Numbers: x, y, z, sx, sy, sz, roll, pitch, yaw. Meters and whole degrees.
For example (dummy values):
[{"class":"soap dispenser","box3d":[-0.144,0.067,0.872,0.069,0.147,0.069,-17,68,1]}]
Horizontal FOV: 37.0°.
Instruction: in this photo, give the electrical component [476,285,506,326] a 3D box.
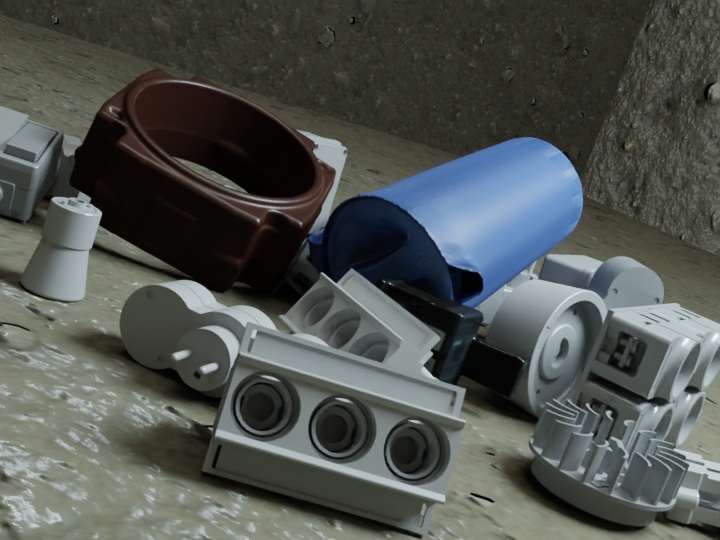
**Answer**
[{"class":"electrical component","box3d":[0.107,0.012,1.126,0.061,0.061,0.096,14,13,-25]}]

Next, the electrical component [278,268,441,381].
[{"class":"electrical component","box3d":[0.002,0.057,0.716,0.063,0.078,0.121,47,-5,-33]}]

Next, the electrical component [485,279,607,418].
[{"class":"electrical component","box3d":[0.142,0.059,0.858,0.060,0.108,0.108,21,10,40]}]

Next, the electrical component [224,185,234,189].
[{"class":"electrical component","box3d":[-0.142,-0.067,1.126,0.043,0.043,0.062,22,11,13]}]

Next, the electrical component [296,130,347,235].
[{"class":"electrical component","box3d":[-0.069,-0.100,1.225,0.057,0.113,0.078,23,12,30]}]

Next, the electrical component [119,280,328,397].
[{"class":"electrical component","box3d":[-0.085,0.051,0.641,0.138,0.052,0.074,23,12,17]}]

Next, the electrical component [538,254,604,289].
[{"class":"electrical component","box3d":[0.202,0.043,1.019,0.056,0.108,0.109,23,12,29]}]

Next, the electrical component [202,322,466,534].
[{"class":"electrical component","box3d":[-0.015,0.084,0.571,0.121,0.078,0.063,18,-11,-9]}]

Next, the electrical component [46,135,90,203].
[{"class":"electrical component","box3d":[-0.282,-0.092,0.985,0.074,0.052,0.138,10,15,-40]}]

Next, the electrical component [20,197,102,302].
[{"class":"electrical component","box3d":[-0.201,-0.017,0.731,0.044,0.065,0.044,19,11,-4]}]

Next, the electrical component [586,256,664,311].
[{"class":"electrical component","box3d":[0.205,0.053,0.919,0.052,0.138,0.073,43,4,-18]}]

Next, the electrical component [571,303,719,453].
[{"class":"electrical component","box3d":[0.238,0.089,0.870,0.060,0.105,0.186,26,13,29]}]

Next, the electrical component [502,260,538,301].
[{"class":"electrical component","box3d":[0.168,0.019,1.154,0.066,0.076,0.047,13,13,-29]}]

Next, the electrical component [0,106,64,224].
[{"class":"electrical component","box3d":[-0.289,-0.087,0.884,0.062,0.061,0.096,18,28,-8]}]

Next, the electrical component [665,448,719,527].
[{"class":"electrical component","box3d":[0.239,0.152,0.732,0.055,0.048,0.066,14,10,9]}]
